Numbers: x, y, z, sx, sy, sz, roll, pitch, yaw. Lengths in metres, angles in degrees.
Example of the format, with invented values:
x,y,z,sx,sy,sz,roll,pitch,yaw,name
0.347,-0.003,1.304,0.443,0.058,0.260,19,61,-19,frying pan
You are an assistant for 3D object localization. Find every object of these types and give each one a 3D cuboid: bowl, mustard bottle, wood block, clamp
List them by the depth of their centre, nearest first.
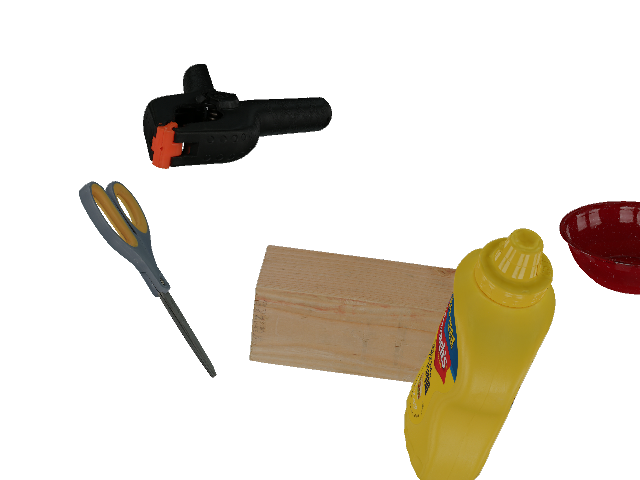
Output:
x,y,z,sx,sy,sz,roll,pitch,yaw,name
0.095,0.062,0.629,0.058,0.096,0.192,13,-41,0,mustard bottle
-0.080,-0.091,0.757,0.120,0.039,0.171,16,22,25,clamp
0.039,0.075,1.068,0.206,0.090,0.090,7,28,2,wood block
0.339,0.013,1.157,0.162,0.055,0.162,-2,26,1,bowl

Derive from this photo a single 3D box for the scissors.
x,y,z,sx,sy,sz,roll,pitch,yaw,name
-0.147,0.025,0.959,0.016,0.201,0.096,-29,21,14,scissors
